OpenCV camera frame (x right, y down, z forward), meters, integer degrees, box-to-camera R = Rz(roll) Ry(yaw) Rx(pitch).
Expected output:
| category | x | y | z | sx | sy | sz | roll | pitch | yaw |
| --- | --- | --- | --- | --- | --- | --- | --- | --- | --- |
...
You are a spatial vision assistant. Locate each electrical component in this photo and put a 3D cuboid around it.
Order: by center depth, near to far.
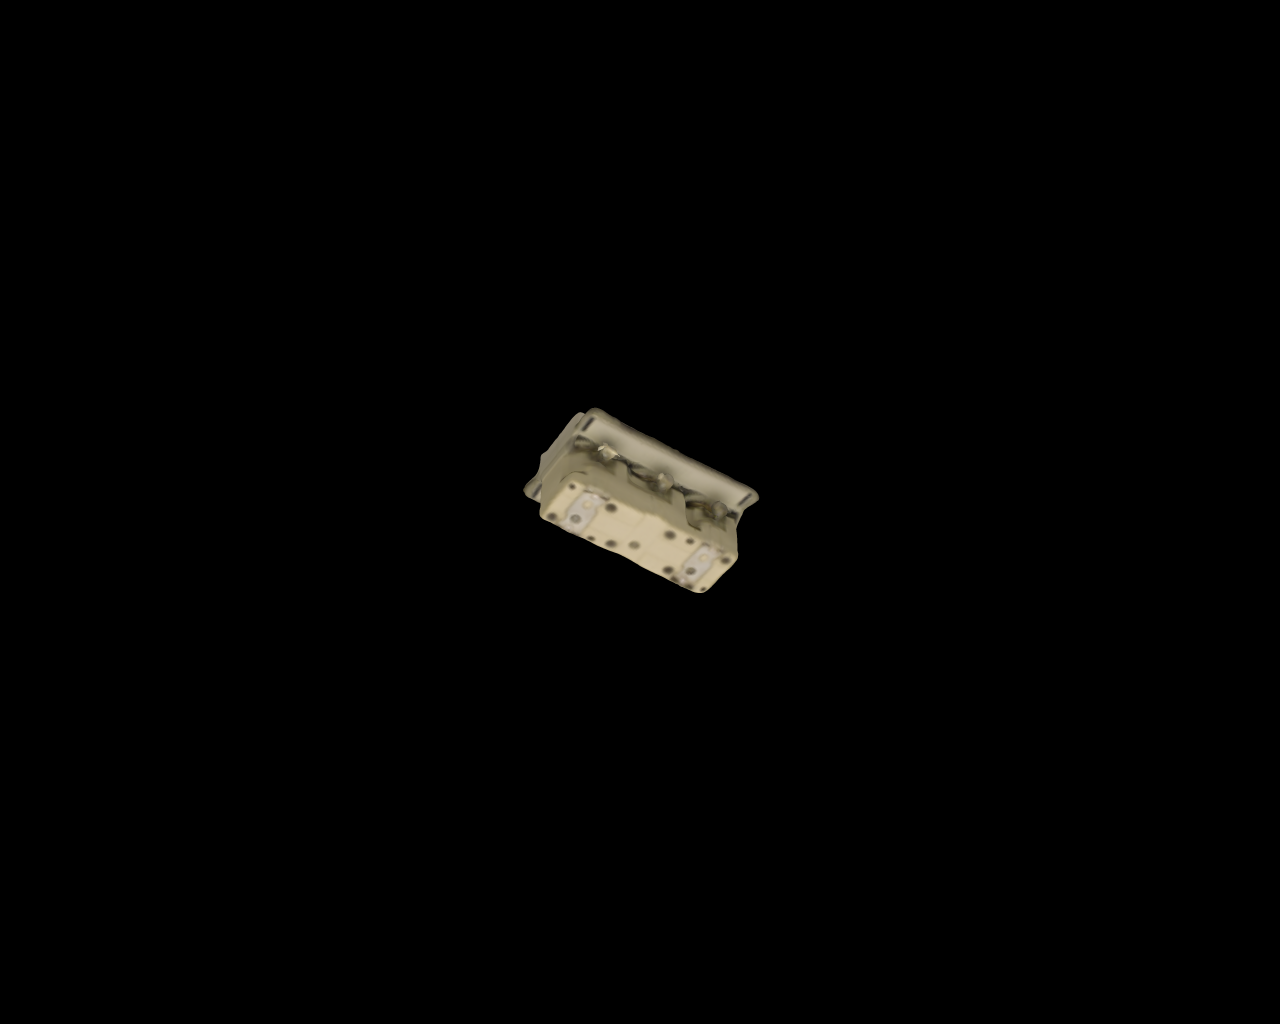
| category | x | y | z | sx | sy | sz | roll | pitch | yaw |
| --- | --- | --- | --- | --- | --- | --- | --- | --- | --- |
| electrical component | 0.001 | -0.003 | 0.650 | 0.121 | 0.063 | 0.078 | 27 | -53 | -22 |
